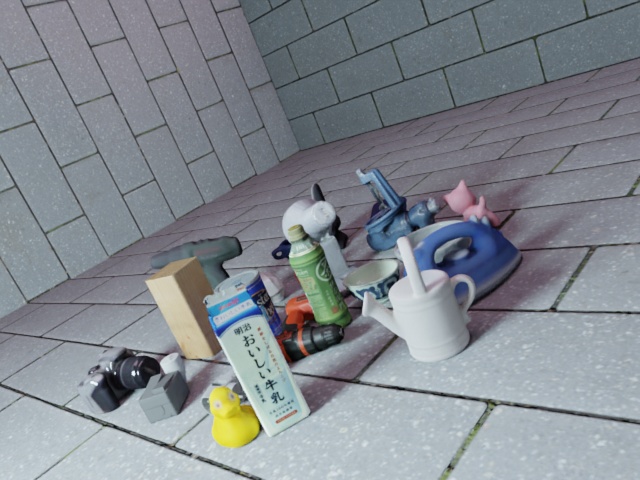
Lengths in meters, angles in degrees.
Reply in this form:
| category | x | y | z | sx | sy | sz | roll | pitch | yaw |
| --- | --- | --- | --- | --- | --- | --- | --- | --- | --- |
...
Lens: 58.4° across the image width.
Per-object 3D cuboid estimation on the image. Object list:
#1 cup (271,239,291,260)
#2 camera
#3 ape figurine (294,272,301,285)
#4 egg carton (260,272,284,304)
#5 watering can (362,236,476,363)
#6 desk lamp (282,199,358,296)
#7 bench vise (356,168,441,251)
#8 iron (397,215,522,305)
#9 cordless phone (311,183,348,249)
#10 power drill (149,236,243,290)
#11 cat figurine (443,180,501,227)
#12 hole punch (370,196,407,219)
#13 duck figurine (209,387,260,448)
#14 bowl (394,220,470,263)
| category | x | y | z | sx | sy | sz | roll | pitch | yaw |
| --- | --- | --- | --- | --- | --- | --- | --- | --- | --- |
| cup | -0.063 | 0.044 | 1.532 | 0.118 | 0.095 | 0.091 | -26 | 16 | -11 |
| camera | -0.422 | 0.286 | 1.221 | 0.136 | 0.101 | 0.143 | -13 | 19 | 32 |
| ape figurine | -0.032 | 0.068 | 1.415 | 0.077 | 0.092 | 0.076 | -18 | 17 | 18 |
| egg carton | -0.162 | 0.138 | 1.409 | 0.150 | 0.069 | 0.107 | -27 | 16 | -15 |
| watering can | 0.153 | 0.089 | 0.904 | 0.173 | 0.194 | 0.100 | -26 | 16 | -11 |
| desk lamp | 0.012 | 0.005 | 1.338 | 0.118 | 0.214 | 0.202 | -28 | 17 | -19 |
| bench vise | 0.186 | -0.090 | 1.398 | 0.207 | 0.220 | 0.121 | -18 | 17 | 17 |
| iron | 0.258 | 0.027 | 1.058 | 0.259 | 0.141 | 0.118 | -28 | 17 | -18 |
| cordless phone | 0.002 | -0.060 | 1.617 | 0.094 | 0.185 | 0.147 | -20 | 16 | 11 |
| power drill | -0.293 | 0.094 | 1.476 | 0.229 | 0.209 | 0.075 | -24 | 16 | -6 |
| cat figurine | 0.348 | -0.081 | 1.334 | 0.067 | 0.118 | 0.127 | -28 | 17 | -17 |
| hole punch | 0.187 | -0.057 | 1.527 | 0.108 | 0.091 | 0.101 | -13 | 19 | 31 |
| duck figurine | -0.147 | 0.273 | 0.915 | 0.078 | 0.086 | 0.104 | -29 | 17 | -22 |
| bowl | 0.245 | 0.026 | 1.206 | 0.167 | 0.075 | 0.167 | -21 | 16 | 7 |
